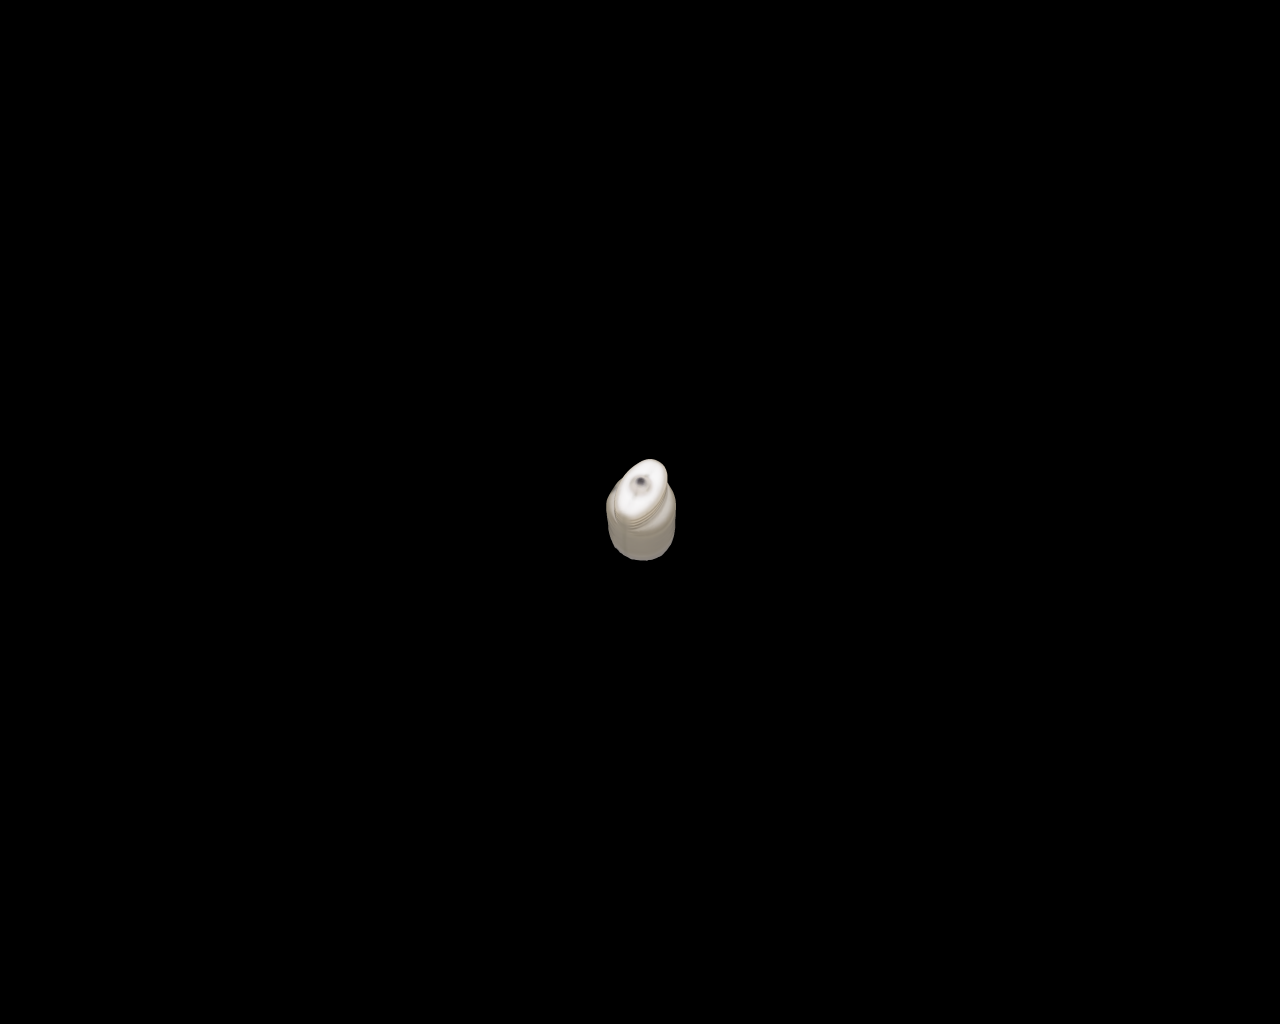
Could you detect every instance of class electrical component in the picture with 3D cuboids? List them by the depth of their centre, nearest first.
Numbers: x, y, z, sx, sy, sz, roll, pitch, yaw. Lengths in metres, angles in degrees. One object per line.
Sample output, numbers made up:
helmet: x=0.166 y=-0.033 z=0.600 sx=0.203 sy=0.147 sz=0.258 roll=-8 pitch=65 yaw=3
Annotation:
electrical component: x=0.001 y=-0.003 z=0.650 sx=0.043 sy=0.043 sz=0.080 roll=0 pitch=-23 yaw=0
